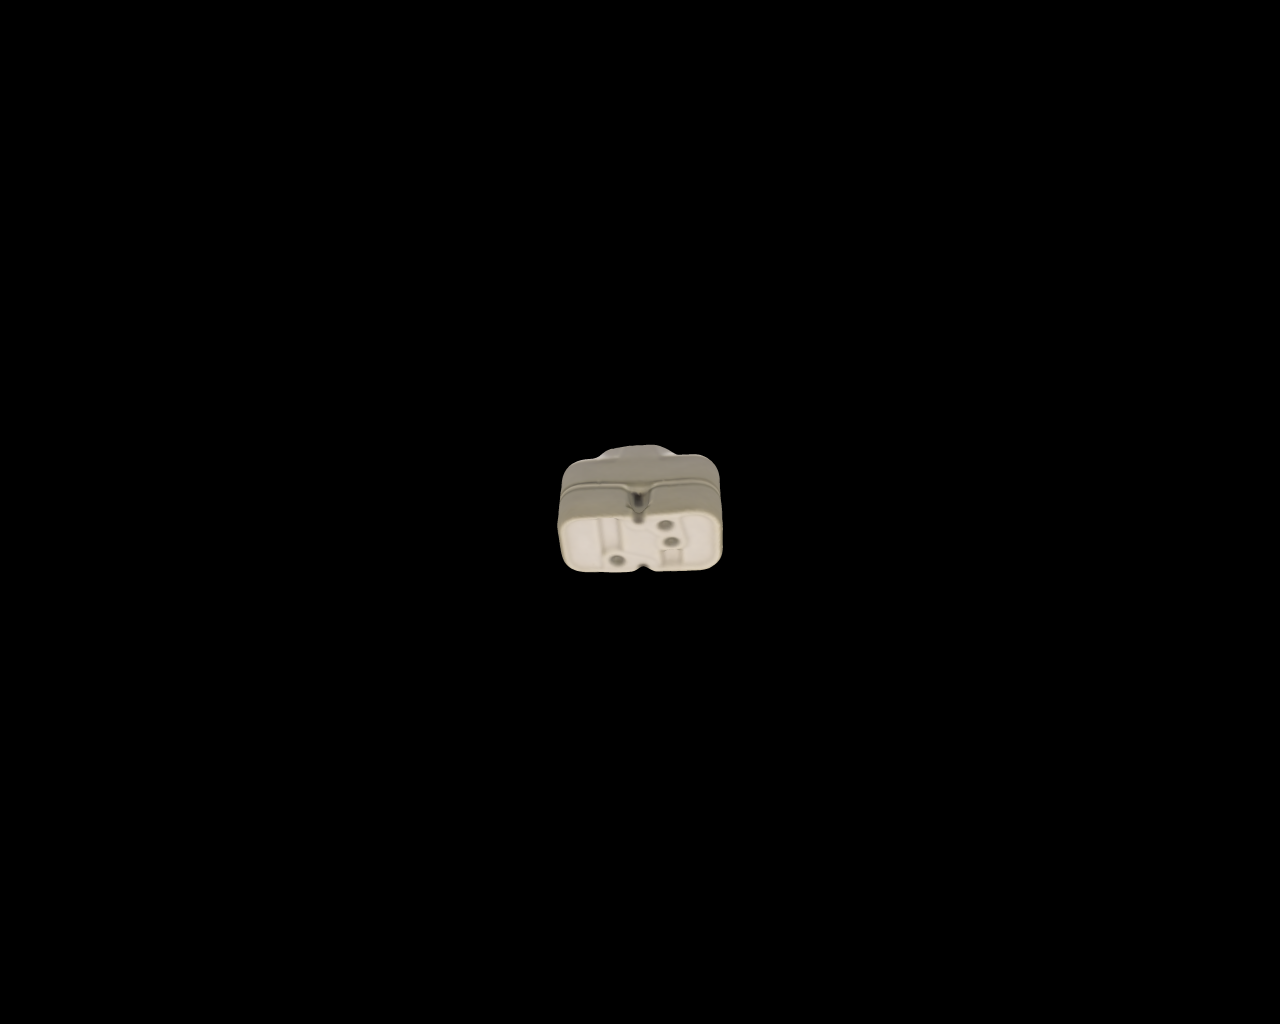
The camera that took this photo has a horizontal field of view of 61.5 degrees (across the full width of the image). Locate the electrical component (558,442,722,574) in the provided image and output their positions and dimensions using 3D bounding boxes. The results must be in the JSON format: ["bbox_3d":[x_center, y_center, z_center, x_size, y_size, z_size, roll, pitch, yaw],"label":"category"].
[{"bbox_3d":[0.001,-0.003,0.650,0.095,0.059,0.053,-2,-43,2],"label":"electrical component"}]
